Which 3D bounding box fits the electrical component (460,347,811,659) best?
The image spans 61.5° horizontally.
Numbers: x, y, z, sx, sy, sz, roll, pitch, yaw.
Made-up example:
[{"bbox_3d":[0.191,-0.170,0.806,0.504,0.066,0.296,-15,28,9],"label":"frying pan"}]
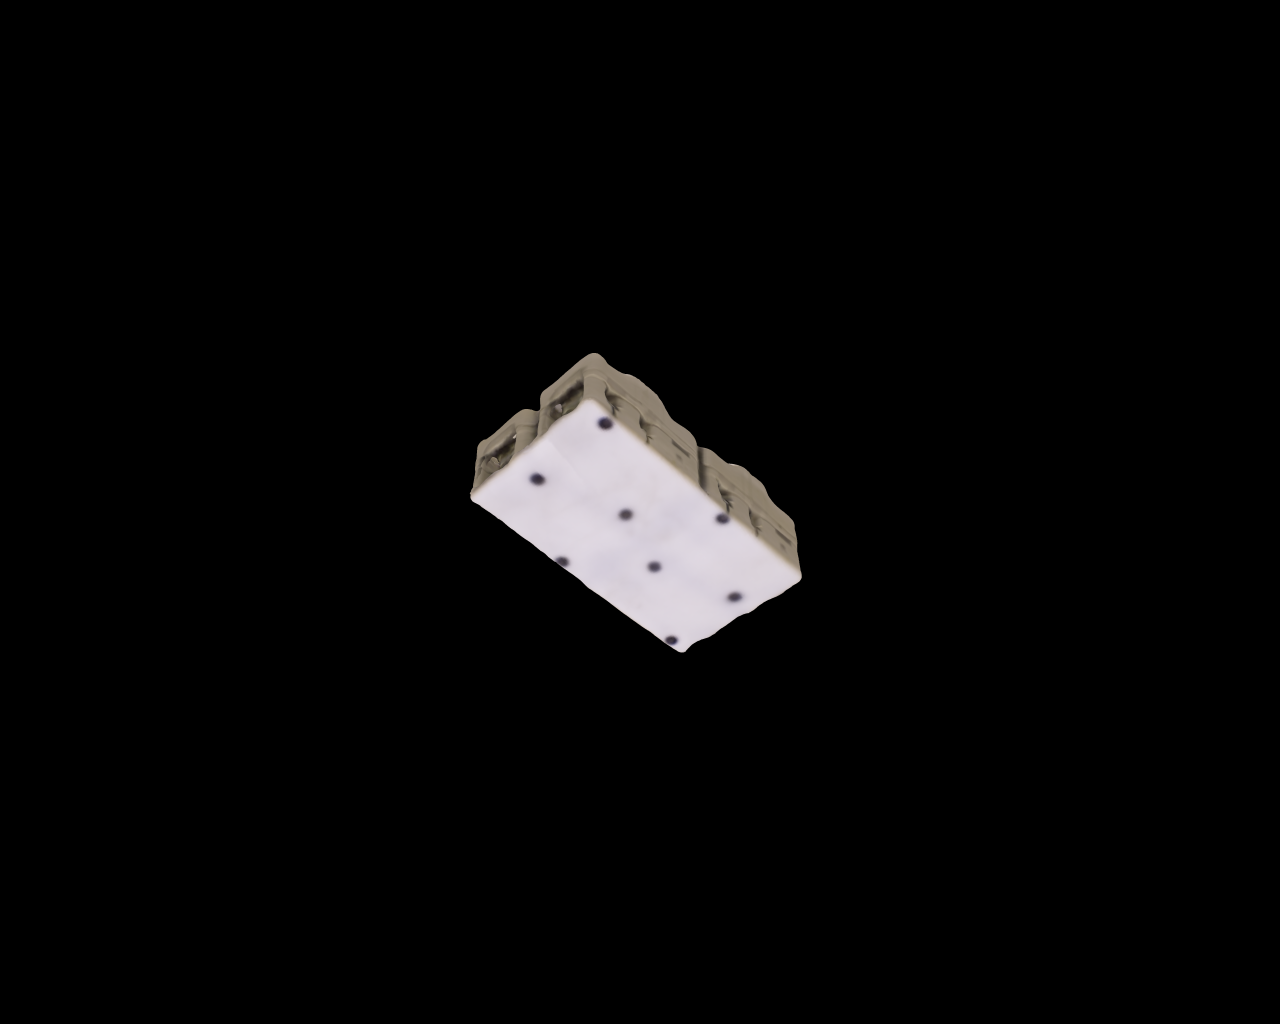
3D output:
[{"bbox_3d":[0.001,-0.003,0.650,0.105,0.060,0.186,-36,-58,27],"label":"electrical component"}]
